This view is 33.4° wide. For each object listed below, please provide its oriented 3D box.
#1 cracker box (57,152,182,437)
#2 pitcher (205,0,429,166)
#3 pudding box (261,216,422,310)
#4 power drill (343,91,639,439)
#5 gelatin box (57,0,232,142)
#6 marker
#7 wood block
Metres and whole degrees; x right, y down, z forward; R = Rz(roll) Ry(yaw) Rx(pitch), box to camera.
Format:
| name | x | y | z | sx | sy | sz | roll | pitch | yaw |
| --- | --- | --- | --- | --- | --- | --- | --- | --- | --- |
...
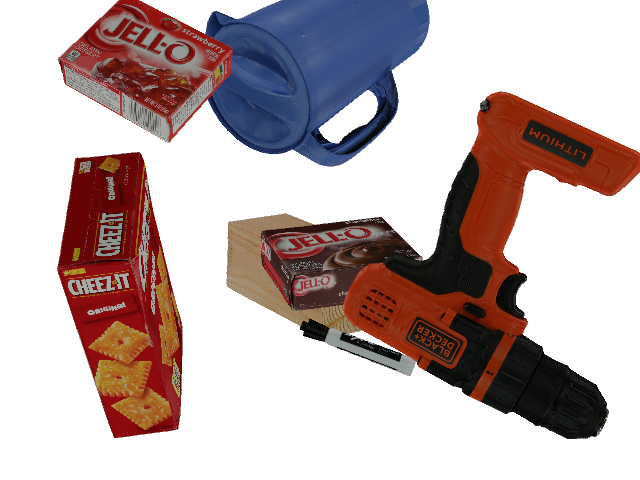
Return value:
| name | x | y | z | sx | sy | sz | roll | pitch | yaw |
| --- | --- | --- | --- | --- | --- | --- | --- | --- | --- |
| cracker box | -0.179 | 0.051 | 0.993 | 0.072 | 0.214 | 0.164 | -7 | 39 | -1 |
| pitcher | 0.012 | -0.185 | 1.072 | 0.145 | 0.149 | 0.242 | 15 | 37 | 35 |
| pudding box | 0.015 | 0.017 | 0.882 | 0.113 | 0.039 | 0.090 | -5 | 25 | -18 |
| power drill | 0.128 | 0.014 | 0.677 | 0.184 | 0.188 | 0.057 | 28 | 11 | 9 |
| gelatin box | -0.114 | -0.115 | 0.702 | 0.089 | 0.073 | 0.030 | 30 | -30 | 13 |
| marker | 0.037 | 0.107 | 1.075 | 0.121 | 0.020 | 0.020 | 21 | 1 | 4 |
| wood block | -0.020 | 0.037 | 1.270 | 0.090 | 0.090 | 0.206 | -9 | 19 | -35 |
